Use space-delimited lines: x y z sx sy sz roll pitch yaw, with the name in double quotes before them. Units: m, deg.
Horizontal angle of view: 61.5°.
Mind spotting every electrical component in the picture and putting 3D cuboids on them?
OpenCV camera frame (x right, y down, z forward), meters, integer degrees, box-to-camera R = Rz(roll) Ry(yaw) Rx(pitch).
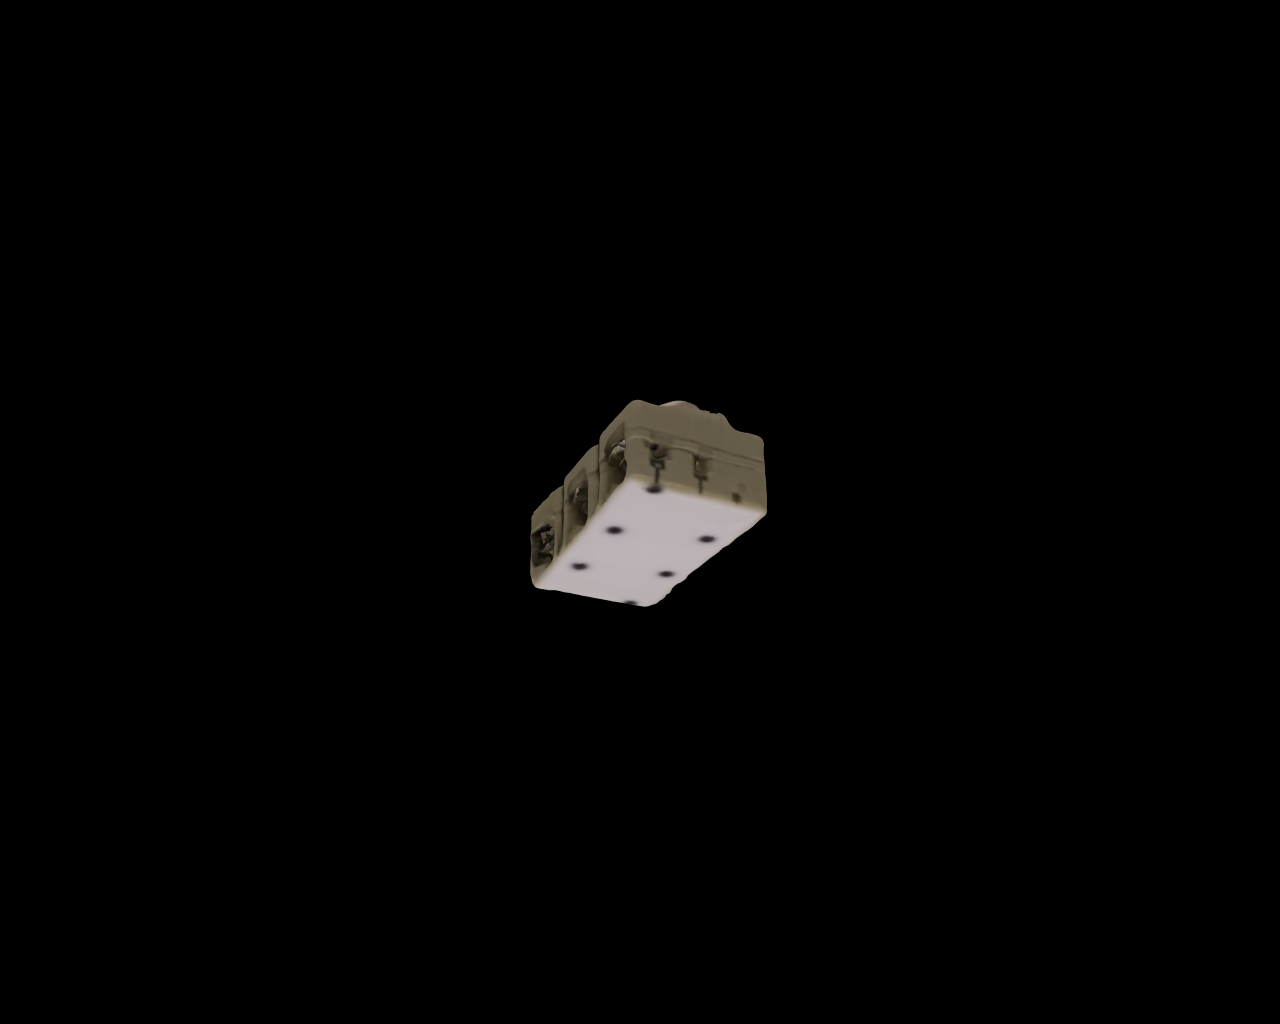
"electrical component" 0.001 -0.003 0.650 0.089 0.062 0.150 14 -32 -24
